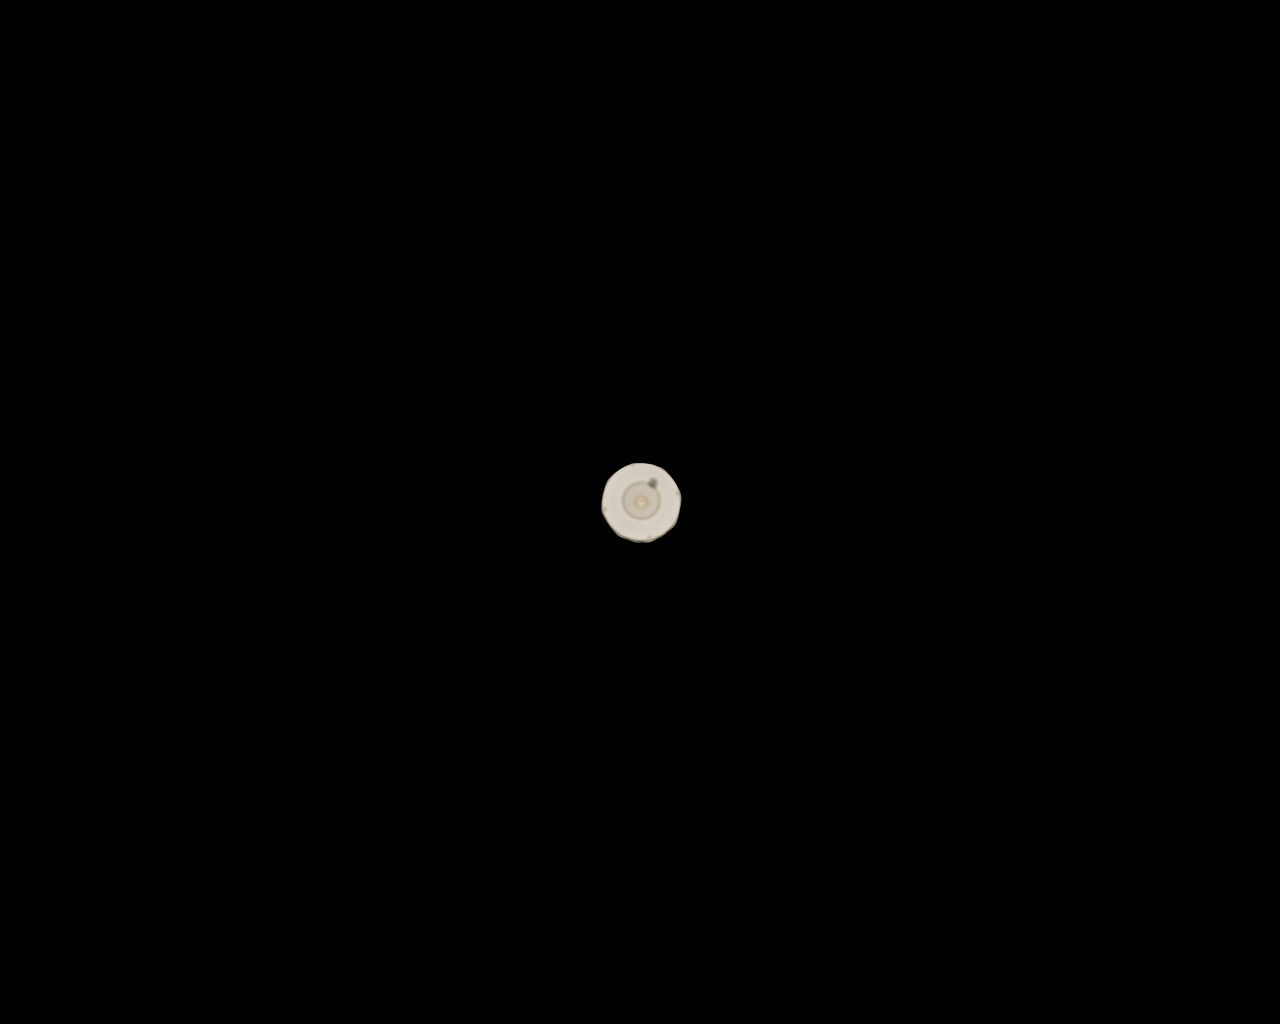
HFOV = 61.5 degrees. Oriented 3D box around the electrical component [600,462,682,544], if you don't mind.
[{"bbox_3d":[0.001,-0.003,0.650,0.048,0.048,0.062,0,-7,0],"label":"electrical component"}]
